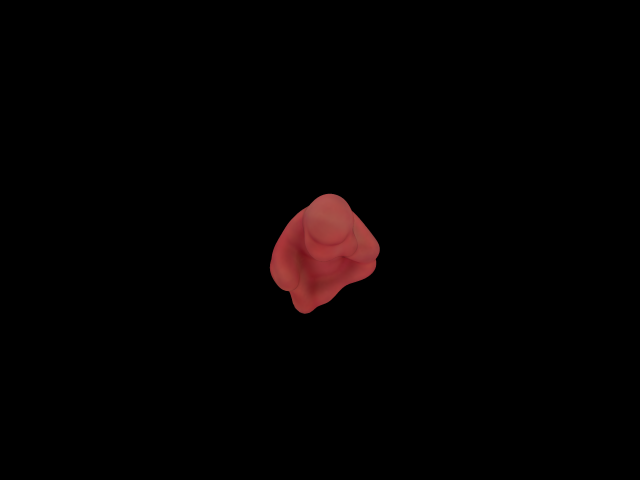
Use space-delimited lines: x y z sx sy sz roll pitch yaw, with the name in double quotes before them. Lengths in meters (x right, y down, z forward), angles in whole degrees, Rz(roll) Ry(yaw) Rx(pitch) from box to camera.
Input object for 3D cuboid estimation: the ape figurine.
"ape figurine" 0.004 0.001 0.400 0.077 0.092 0.076 4 62 3
